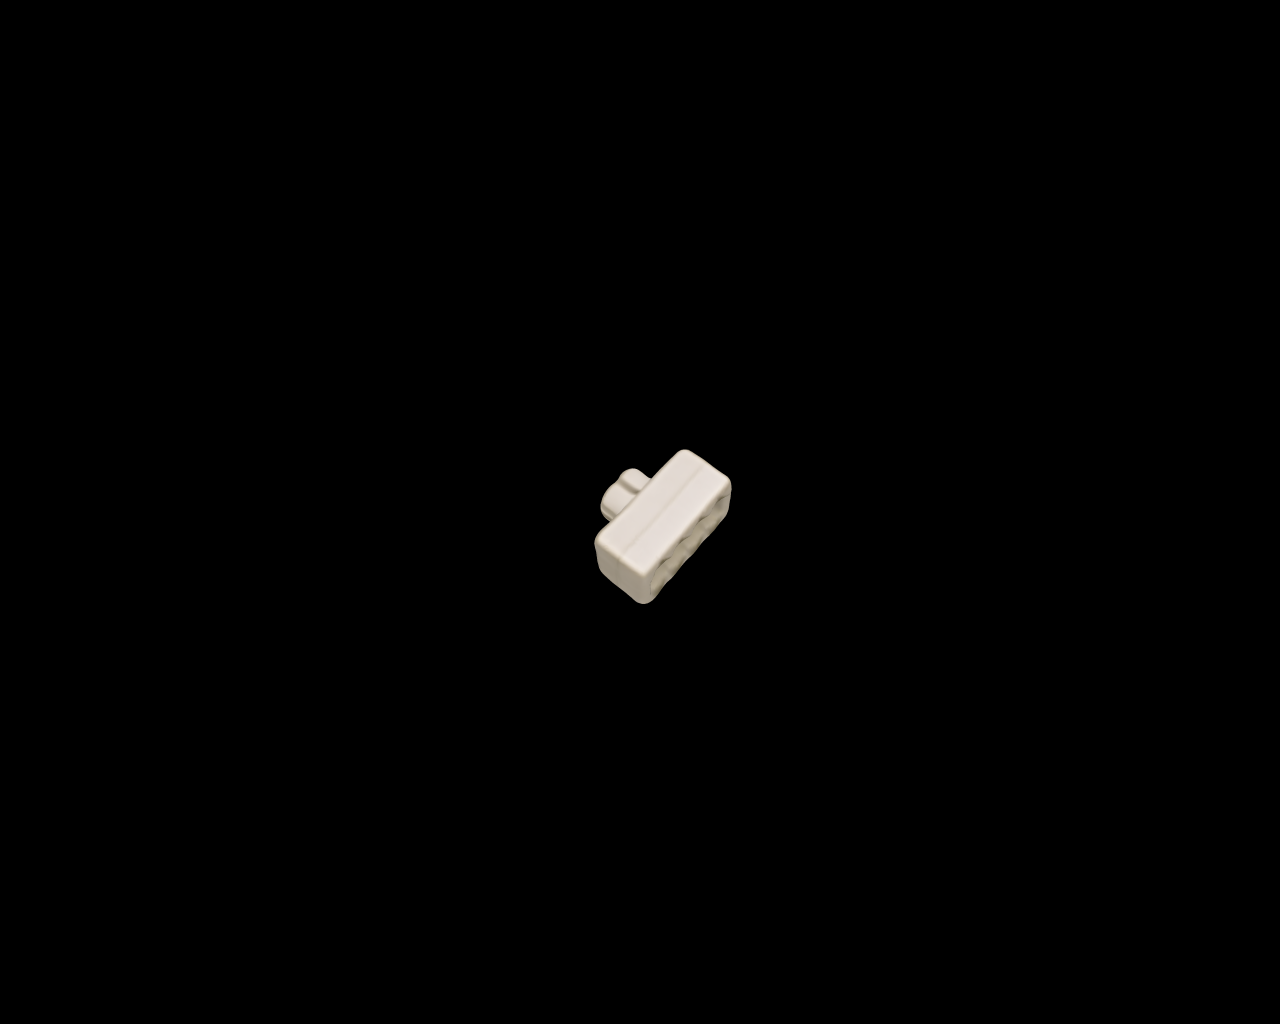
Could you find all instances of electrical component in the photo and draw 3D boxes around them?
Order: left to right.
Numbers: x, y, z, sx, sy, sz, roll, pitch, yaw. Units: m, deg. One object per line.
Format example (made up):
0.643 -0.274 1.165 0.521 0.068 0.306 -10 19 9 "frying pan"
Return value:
0.001 -0.003 0.650 0.076 0.083 0.047 38 -19 16 "electrical component"
